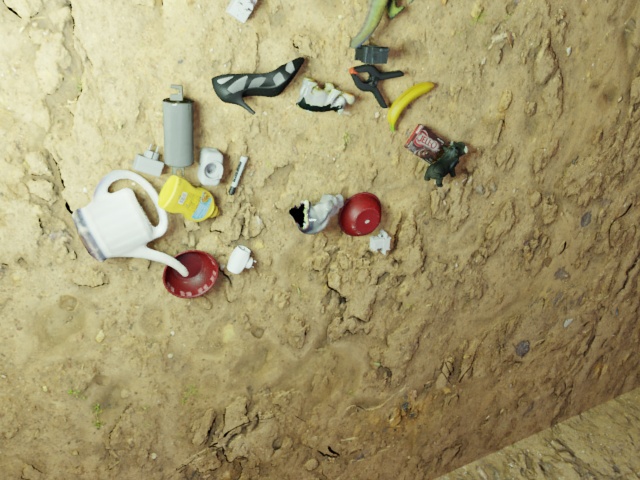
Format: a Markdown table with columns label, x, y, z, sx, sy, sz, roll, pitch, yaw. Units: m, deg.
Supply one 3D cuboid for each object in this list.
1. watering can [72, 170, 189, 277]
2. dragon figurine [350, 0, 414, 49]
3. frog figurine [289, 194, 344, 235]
| label | x | y | z | sx | sy | sz | roll | pitch | yaw |
| --- | --- | --- | --- | --- | --- | --- | --- | --- | --- |
| watering can | -0.502 | -0.011 | 1.364 | 0.226 | 0.105 | 0.342 | -26 | 111 | -14 |
| dragon figurine | 0.179 | -0.733 | 1.381 | 0.411 | 0.123 | 0.240 | -41 | 107 | -4 |
| frog figurine | 0.005 | -0.080 | 1.589 | 0.160 | 0.125 | 0.134 | -7 | 151 | -33 |
